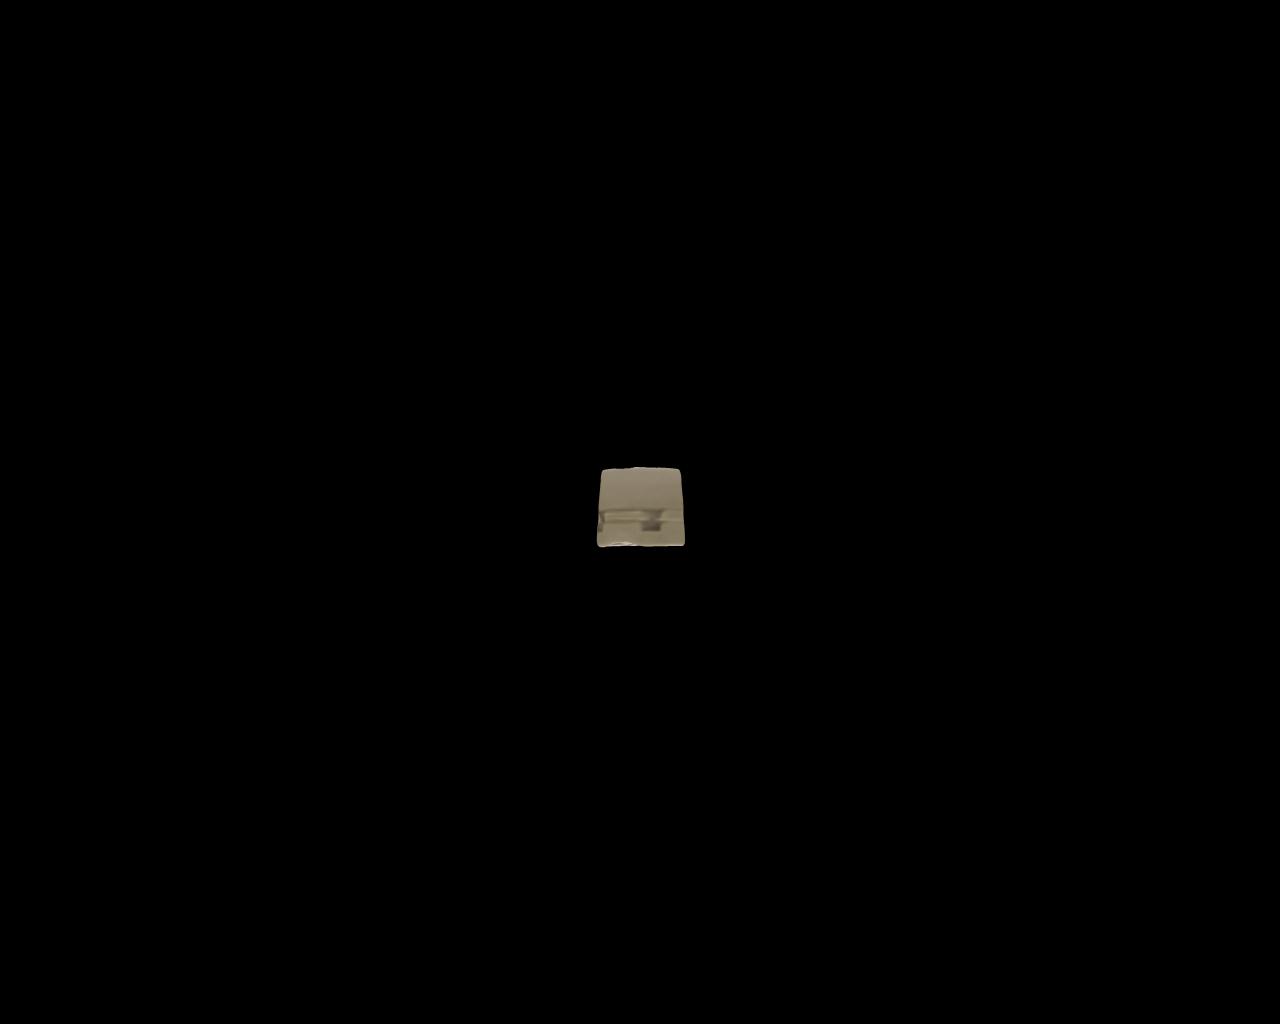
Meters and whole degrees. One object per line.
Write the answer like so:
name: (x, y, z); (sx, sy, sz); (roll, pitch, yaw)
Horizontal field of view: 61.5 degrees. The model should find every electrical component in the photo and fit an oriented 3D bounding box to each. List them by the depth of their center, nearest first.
electrical component: (0.001, -0.003, 0.650); (0.055, 0.047, 0.055); (0, -2, 0)
